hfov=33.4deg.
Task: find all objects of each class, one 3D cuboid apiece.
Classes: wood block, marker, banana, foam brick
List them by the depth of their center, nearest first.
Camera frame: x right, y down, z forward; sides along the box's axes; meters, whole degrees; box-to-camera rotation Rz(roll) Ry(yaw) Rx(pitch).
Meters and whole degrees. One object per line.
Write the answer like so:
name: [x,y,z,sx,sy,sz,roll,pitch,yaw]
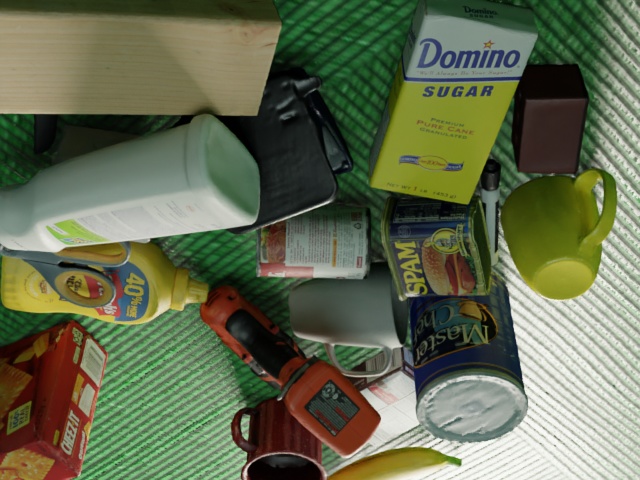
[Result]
wood block: [-0.145,-0.152,0.778,0.205,0.090,0.091,-3,137,-22]
foam brick: [0.189,-0.101,0.887,0.051,0.053,0.078,-2,131,2]
marker: [0.156,-0.025,0.980,0.020,0.020,0.121,-3,133,3]
banana: [0.065,0.280,1.251,0.198,0.037,0.069,-20,129,18]

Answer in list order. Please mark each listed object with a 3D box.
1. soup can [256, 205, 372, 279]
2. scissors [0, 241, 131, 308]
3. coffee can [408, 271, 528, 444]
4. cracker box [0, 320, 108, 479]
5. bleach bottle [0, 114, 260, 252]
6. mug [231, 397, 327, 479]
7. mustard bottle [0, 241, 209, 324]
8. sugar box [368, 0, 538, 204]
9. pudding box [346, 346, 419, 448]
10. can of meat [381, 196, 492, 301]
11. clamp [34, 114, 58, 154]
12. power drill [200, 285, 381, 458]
soup can: [-0.006,0.001,0.973,0.102,0.068,0.068,2,133,-2]
scissors: [-0.268,0.021,0.957,0.202,0.016,0.096,-1,124,3]
coffee can: [0.138,0.108,1.020,0.103,0.140,0.103,0,133,0]
cracker box: [-0.332,0.186,1.083,0.214,0.164,0.072,-21,127,18]
bleach bottle: [-0.179,-0.034,0.857,0.251,0.068,0.102,-9,154,21]
mug: [-0.048,0.222,1.168,0.117,0.081,0.093,29,127,-24]
mustard bottle: [-0.201,0.036,1.014,0.191,0.058,0.096,9,127,-8]
sugar box: [0.105,-0.114,0.881,0.093,0.048,0.176,9,133,-8]
pudding box: [0.071,0.169,1.148,0.114,0.039,0.090,-32,126,29]
can of meat: [0.108,0.007,0.973,0.084,0.057,0.102,-2,133,19]
clamp: [-0.218,-0.158,0.841,0.210,0.036,0.164,-33,139,17]
power drill: [-0.022,0.134,1.027,0.057,0.188,0.184,-49,125,-7]
